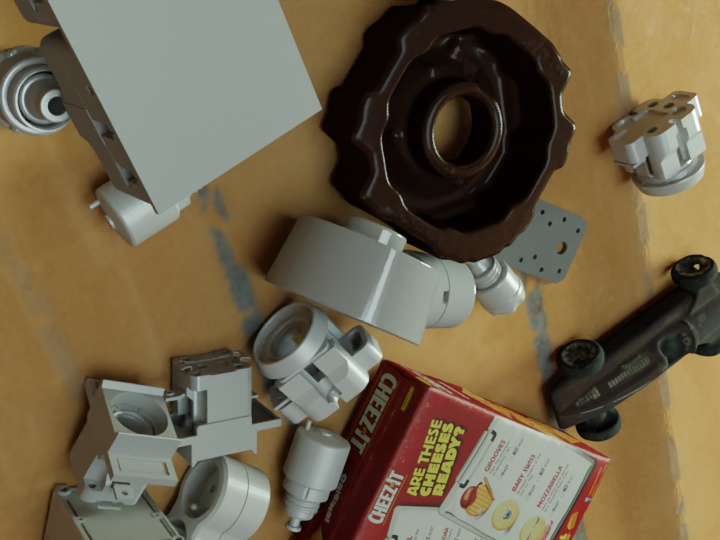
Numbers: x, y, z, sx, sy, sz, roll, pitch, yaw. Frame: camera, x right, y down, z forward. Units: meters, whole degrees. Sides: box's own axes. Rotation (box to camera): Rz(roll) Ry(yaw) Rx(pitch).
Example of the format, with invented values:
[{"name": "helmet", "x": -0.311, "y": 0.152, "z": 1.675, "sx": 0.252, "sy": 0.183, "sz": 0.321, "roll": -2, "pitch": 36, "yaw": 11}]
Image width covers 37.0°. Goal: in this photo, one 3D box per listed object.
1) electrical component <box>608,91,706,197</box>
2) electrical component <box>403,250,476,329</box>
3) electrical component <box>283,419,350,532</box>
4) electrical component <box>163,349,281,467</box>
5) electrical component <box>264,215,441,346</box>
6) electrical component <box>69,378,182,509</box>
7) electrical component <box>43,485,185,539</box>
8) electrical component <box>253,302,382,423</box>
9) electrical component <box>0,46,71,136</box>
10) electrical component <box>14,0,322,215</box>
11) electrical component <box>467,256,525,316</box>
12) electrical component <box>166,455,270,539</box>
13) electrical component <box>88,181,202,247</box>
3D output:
[{"name": "electrical component", "x": 0.235, "y": -0.094, "z": 0.837, "sx": 0.078, "sy": 0.058, "sz": 0.057, "roll": -36, "pitch": 120, "yaw": -18}, {"name": "electrical component", "x": 0.048, "y": 0.015, "z": 0.757, "sx": 0.047, "sy": 0.055, "sz": 0.055, "roll": 5, "pitch": 104, "yaw": -38}, {"name": "electrical component", "x": -0.035, "y": 0.146, "z": 0.757, "sx": 0.040, "sy": 0.040, "sz": 0.078, "roll": 14, "pitch": 99, "yaw": -36}, {"name": "electrical component", "x": -0.096, "y": 0.087, "z": 0.696, "sx": 0.081, "sy": 0.042, "sz": 0.063, "roll": -7, "pitch": 109, "yaw": -31}, {"name": "electrical component", "x": 0.000, "y": 0.000, "z": 0.690, "sx": 0.108, "sy": 0.108, "sz": 0.060, "roll": 25, "pitch": 86, "yaw": -37}, {"name": "electrical component", "x": -0.146, "y": 0.107, "z": 0.655, "sx": 0.042, "sy": 0.081, "sz": 0.063, "roll": 15, "pitch": 120, "yaw": -36}, {"name": "electrical component", "x": -0.151, "y": 0.180, "z": 0.659, "sx": 0.062, "sy": 0.096, "sz": 0.061, "roll": 6, "pitch": 105, "yaw": -34}, {"name": "electrical component", "x": -0.034, "y": 0.058, "z": 0.714, "sx": 0.078, "sy": 0.058, "sz": 0.057, "roll": -38, "pitch": 123, "yaw": 9}, {"name": "electrical component", "x": -0.170, "y": -0.092, "z": 0.571, "sx": 0.048, "sy": 0.062, "sz": 0.048, "roll": -12, "pitch": 113, "yaw": -30}, {"name": "electrical component", "x": -0.108, "y": -0.137, "z": 0.522, "sx": 0.105, "sy": 0.060, "sz": 0.186, "roll": -36, "pitch": 122, "yaw": -23}, {"name": "electrical component", "x": 0.095, "y": 0.005, "z": 0.796, "sx": 0.035, "sy": 0.035, "sz": 0.061, "roll": -49, "pitch": 123, "yaw": -9}, {"name": "electrical component", "x": -0.100, "y": 0.196, "z": 0.726, "sx": 0.074, "sy": 0.052, "sz": 0.138, "roll": 30, "pitch": 89, "yaw": -37}, {"name": "electrical component", "x": -0.119, "y": -0.047, "z": 0.634, "sx": 0.078, "sy": 0.040, "sz": 0.040, "roll": -36, "pitch": 123, "yaw": -18}]
